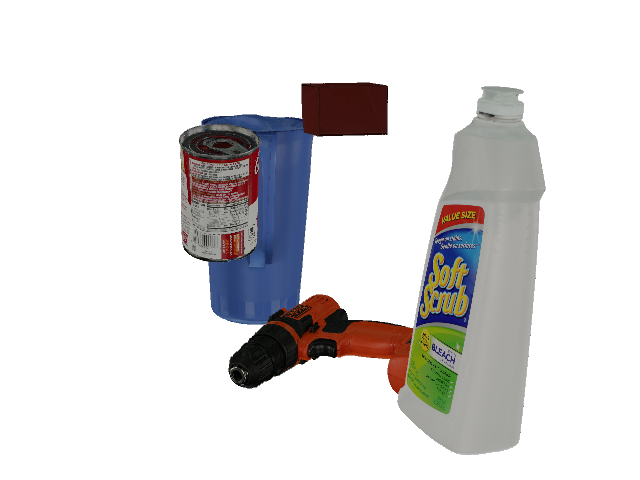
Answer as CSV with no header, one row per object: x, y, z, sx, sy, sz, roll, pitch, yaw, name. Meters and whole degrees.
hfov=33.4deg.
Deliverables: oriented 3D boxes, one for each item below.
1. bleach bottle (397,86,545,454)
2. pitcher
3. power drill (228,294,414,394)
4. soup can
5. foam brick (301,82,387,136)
0.109,0.017,0.751,0.068,0.251,0.103,-3,18,-23,bleach bottle
-0.076,-0.025,1.267,0.145,0.243,0.148,13,18,37,pitcher
0.023,0.110,1.070,0.188,0.057,0.184,9,23,28,power drill
-0.087,-0.040,0.918,0.068,0.102,0.068,2,29,-1,soup can
0.025,-0.135,1.094,0.078,0.051,0.053,-3,12,-19,foam brick
